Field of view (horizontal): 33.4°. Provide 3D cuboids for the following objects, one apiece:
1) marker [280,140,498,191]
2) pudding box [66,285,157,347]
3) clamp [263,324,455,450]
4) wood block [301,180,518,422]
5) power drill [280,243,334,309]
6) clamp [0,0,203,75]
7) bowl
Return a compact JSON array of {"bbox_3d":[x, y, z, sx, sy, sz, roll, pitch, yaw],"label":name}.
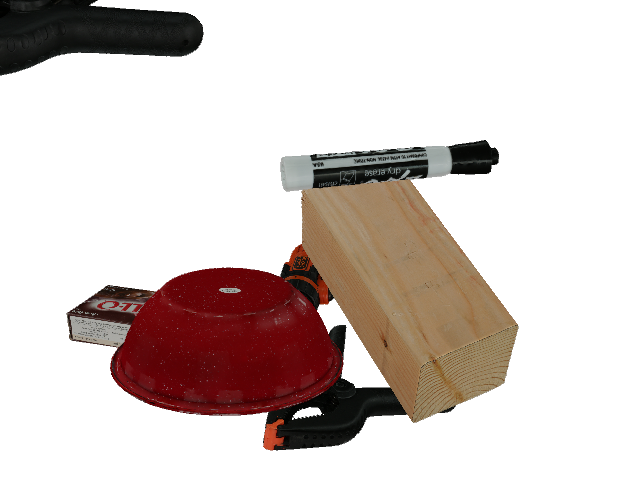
[{"bbox_3d":[0.039,-0.041,0.585,0.121,0.020,0.020,-6,1,-9],"label":"marker"},{"bbox_3d":[-0.213,0.087,1.200,0.114,0.039,0.090,4,19,19],"label":"pudding box"},{"bbox_3d":[0.028,0.159,1.059,0.165,0.036,0.209,23,31,27],"label":"clamp"},{"bbox_3d":[0.068,0.036,0.900,0.090,0.206,0.091,-21,-36,-17],"label":"wood block"},{"bbox_3d":[0.042,0.056,1.225,0.188,0.057,0.184,0,28,8],"label":"power drill"},{"bbox_3d":[-0.167,-0.130,0.614,0.171,0.039,0.120,-10,31,-29],"label":"clamp"},{"bbox_3d":[-0.063,0.059,0.733,0.162,0.055,0.162,1,18,-1],"label":"bowl"}]
